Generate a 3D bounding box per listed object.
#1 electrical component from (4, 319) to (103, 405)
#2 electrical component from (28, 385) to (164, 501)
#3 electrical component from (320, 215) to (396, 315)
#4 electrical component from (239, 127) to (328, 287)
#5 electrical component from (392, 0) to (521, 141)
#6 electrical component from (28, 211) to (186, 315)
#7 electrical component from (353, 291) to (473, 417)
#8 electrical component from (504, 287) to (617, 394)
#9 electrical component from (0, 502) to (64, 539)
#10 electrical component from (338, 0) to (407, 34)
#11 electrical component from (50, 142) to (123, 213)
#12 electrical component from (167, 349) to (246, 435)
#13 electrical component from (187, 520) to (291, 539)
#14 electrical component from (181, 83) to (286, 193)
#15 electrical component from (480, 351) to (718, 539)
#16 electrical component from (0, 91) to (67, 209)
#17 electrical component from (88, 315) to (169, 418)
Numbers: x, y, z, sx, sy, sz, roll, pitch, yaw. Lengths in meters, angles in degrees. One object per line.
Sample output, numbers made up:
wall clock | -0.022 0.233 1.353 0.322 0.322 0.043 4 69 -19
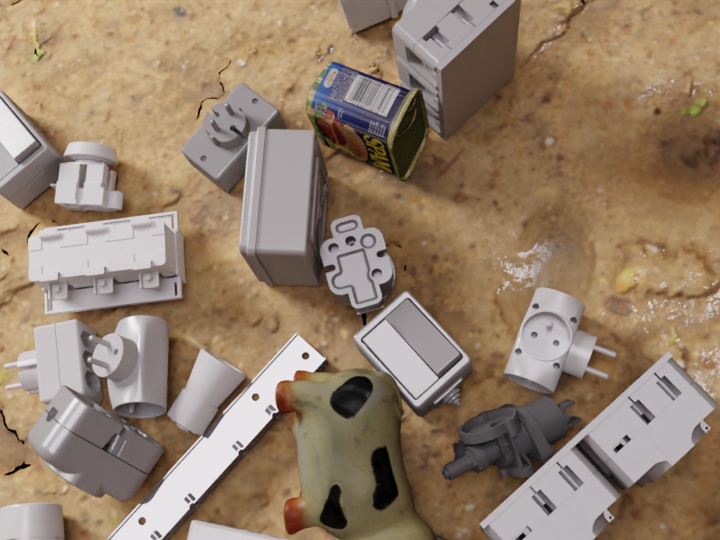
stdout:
electrical component | -0.267 0.085 0.919 0.077 0.047 0.065 -11 74 4
electrical component | -0.216 0.144 0.872 0.059 0.095 0.054 -57 35 -9
electrical component | 0.000 0.000 0.905 0.058 0.057 0.078 -16 74 2
electrical component | -0.061 -0.050 0.899 0.056 0.108 0.108 2 75 5
electrical component | 0.079 -0.184 0.897 0.089 0.150 0.062 -44 76 -6
electrical component | -0.219 -0.009 0.930 0.121 0.063 0.078 -7 74 5
electrical component | 0.048 0.073 0.877 0.062 0.061 0.096 -41 74 -5
electrical component | 0.167 0.064 0.874 0.079 0.044 0.077 21 78 12
electrical component | -0.269 0.217 0.880 0.055 0.055 0.047 -7 71 5
electrical component | -0.005 -0.283 0.972 0.057 0.078 0.113 -22 73 3
electrical component | -0.243 -0.083 0.963 0.066 0.048 0.055 3 83 8
electrical component | -0.131 0.105 0.901 0.044 0.044 0.065 31 85 14
electrical component | -0.098 0.245 0.855 0.083 0.047 0.075 10 76 9
electrical component | -0.114 -0.123 0.942 0.047 0.075 0.083 39 83 15
electrical component | 0.180 0.155 0.816 0.186 0.105 0.060 -41 74 -5
electrical component | -0.321 -0.114 0.972 0.062 0.061 0.096 -41 74 -5
electrical component | -0.194 0.076 0.891 0.043 0.079 0.077 -20 60 31
